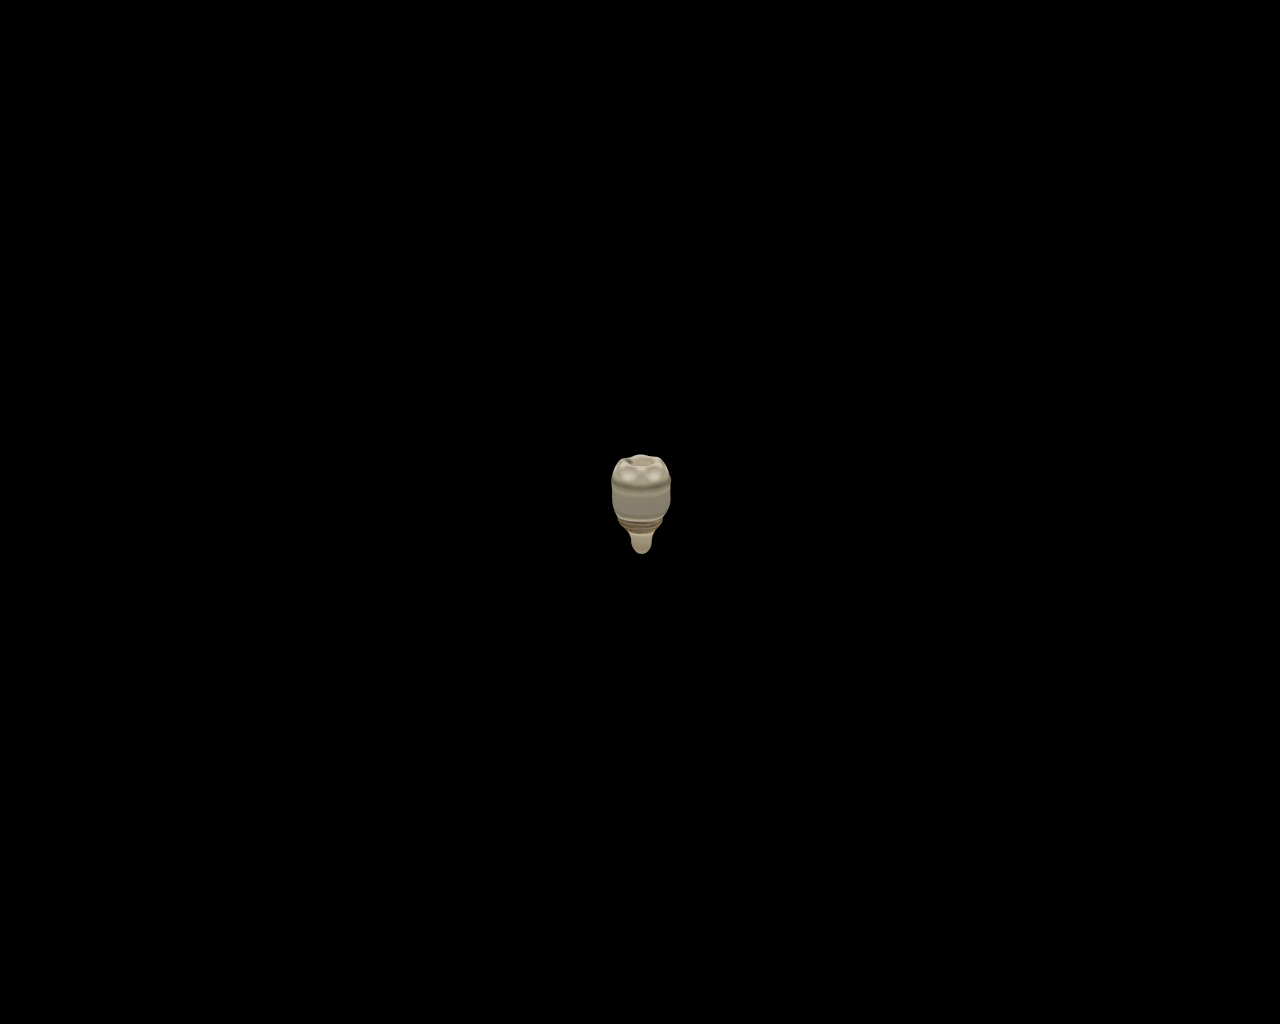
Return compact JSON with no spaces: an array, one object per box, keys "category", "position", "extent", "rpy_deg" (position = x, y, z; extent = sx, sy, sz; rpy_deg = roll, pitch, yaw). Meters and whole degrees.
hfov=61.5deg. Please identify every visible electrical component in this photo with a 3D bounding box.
[{"category":"electrical component","position":[0.001,-0.003,0.650],"extent":[0.035,0.061,0.035],"rpy_deg":[0,22,0]}]
